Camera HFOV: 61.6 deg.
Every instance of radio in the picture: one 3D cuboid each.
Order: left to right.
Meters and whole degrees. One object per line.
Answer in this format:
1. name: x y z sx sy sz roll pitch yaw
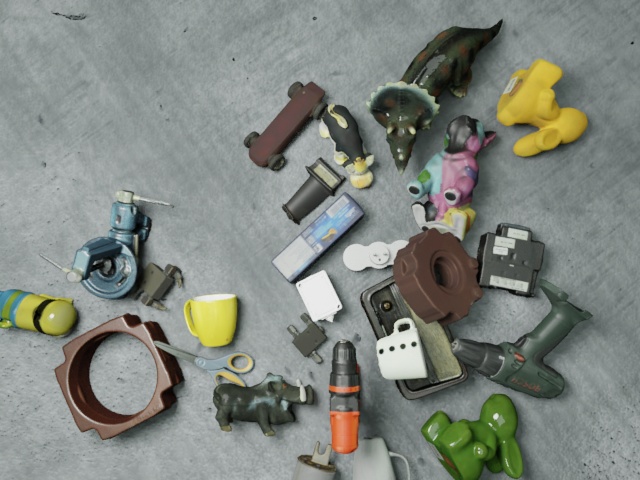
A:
1. radio: 0.172 0.175 1.020 0.131 0.073 0.229 -23 82 1

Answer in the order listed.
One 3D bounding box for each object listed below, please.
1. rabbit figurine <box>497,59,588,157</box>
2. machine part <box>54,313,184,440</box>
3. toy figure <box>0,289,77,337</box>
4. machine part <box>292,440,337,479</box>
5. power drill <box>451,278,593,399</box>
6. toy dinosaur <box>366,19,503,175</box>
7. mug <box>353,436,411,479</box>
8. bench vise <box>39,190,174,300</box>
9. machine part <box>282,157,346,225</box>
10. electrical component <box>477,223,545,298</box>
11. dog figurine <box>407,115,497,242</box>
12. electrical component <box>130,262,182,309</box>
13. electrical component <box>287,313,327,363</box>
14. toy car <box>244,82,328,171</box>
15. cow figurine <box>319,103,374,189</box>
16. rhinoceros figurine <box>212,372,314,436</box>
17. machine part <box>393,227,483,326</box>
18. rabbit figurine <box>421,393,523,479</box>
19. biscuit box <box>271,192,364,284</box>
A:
1. rabbit figurine: 0.439 -0.240 1.037 0.173 0.122 0.162 27 78 -13
2. machine part: -0.384 0.259 1.038 0.201 0.087 0.201 -28 83 -2
3. toy figure: -0.572 0.144 1.060 0.180 0.089 0.082 15 91 2
4. machine part: -0.028 0.493 0.993 0.079 0.079 0.243 17 86 5
5. power drill: 0.376 0.175 0.969 0.232 0.086 0.207 33 90 -14
6. toy dinosaur: 0.225 -0.319 1.018 0.131 0.192 0.405 38 88 5
7. mug: 0.109 0.419 0.993 0.110 0.080 0.107 -9 74 7
8. bench vise: -0.393 0.019 1.000 0.129 0.240 0.223 23 101 2
9. machine part: -0.019 -0.096 1.083 0.084 0.039 0.139 41 85 -1
10. electrical component: 0.364 0.036 1.034 0.115 0.058 0.134 13 84 2
11. dog figurine: 0.267 -0.128 1.037 0.109 0.191 0.219 13 53 35
12. electrical component: -0.324 0.091 1.077 0.078 0.045 0.102 26 82 34
13. electrical component: -0.019 0.193 1.055 0.063 0.021 0.094 -40 83 -3
14. toy car: -0.067 -0.232 1.093 0.089 0.053 0.202 41 91 17
15. cow figurine: 0.060 -0.186 1.058 0.068 0.098 0.167 -27 82 -6
16. rhinoceros figurine: -0.107 0.306 1.018 0.190 0.073 0.112 1 86 -6
17. machine part: 0.216 0.065 0.974 0.179 0.056 0.179 14 62 -29
18. rabbit figurine: 0.301 0.359 0.974 0.170 0.121 0.159 -33 86 -16
19. biscuit box: -0.002 -0.003 1.057 0.202 0.063 0.059 -43 82 -3
